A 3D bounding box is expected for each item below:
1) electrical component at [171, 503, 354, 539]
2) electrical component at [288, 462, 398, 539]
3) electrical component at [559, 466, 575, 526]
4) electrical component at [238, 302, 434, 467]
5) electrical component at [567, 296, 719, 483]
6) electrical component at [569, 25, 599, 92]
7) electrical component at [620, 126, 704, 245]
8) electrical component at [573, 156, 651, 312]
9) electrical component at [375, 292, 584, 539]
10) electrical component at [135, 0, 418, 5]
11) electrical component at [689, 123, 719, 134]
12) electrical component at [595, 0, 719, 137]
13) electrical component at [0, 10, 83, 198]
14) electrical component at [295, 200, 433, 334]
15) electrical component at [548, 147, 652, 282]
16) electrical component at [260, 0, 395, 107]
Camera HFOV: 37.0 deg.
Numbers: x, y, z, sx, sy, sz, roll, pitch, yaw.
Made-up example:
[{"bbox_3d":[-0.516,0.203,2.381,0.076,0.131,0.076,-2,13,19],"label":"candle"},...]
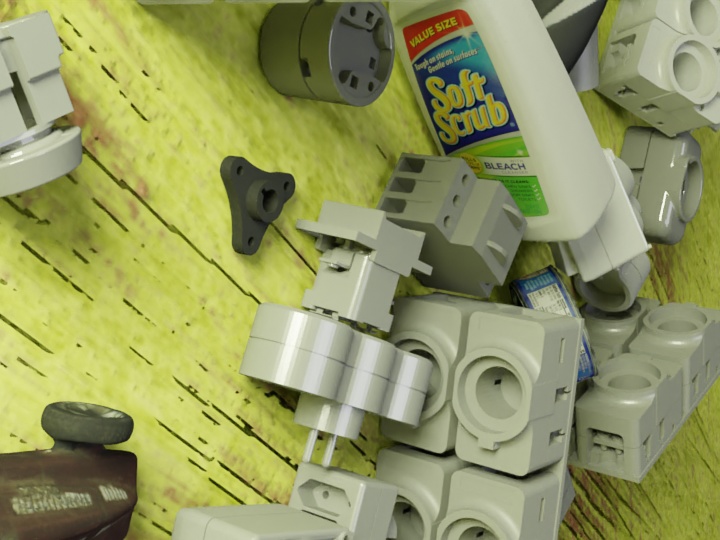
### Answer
[{"bbox_3d":[-0.051,0.154,0.546,0.096,0.061,0.061,15,87,-55],"label":"electrical component"},{"bbox_3d":[-0.004,0.152,0.624,0.077,0.047,0.065,24,79,-54],"label":"electrical component"},{"bbox_3d":[0.127,0.197,0.820,0.083,0.047,0.075,-52,137,-34],"label":"electrical component"},{"bbox_3d":[-0.014,0.070,0.585,0.138,0.052,0.073,27,76,-54],"label":"electrical component"},{"bbox_3d":[0.207,0.081,0.852,0.186,0.105,0.060,-34,125,-46],"label":"electrical component"},{"bbox_3d":[0.145,-0.169,0.757,0.043,0.043,0.081,-32,123,-47],"label":"electrical component"},{"bbox_3d":[0.256,-0.072,0.922,0.054,0.059,0.095,21,81,-55],"label":"electrical component"},{"bbox_3d":[0.201,-0.040,0.858,0.073,0.052,0.138,-53,137,-33],"label":"electrical component"},{"bbox_3d":[0.066,0.114,0.662,0.060,0.105,0.186,-3,101,-54],"label":"electrical component"},{"bbox_3d":[-0.040,-0.152,0.408,0.061,0.150,0.089,-54,138,-33],"label":"electrical component"},{"bbox_3d":[0.287,-0.153,0.934,0.042,0.081,0.063,-46,166,-10],"label":"electrical component"},{"bbox_3d":[0.259,-0.197,0.862,0.089,0.062,0.150,26,75,-23],"label":"electrical component"},{"bbox_3d":[-0.132,-0.059,0.395,0.066,0.048,0.055,-38,120,-44],"label":"electrical component"},{"bbox_3d":[0.000,0.000,0.597,0.081,0.042,0.063,24,80,-54],"label":"electrical component"},{"bbox_3d":[0.156,-0.036,0.761,0.061,0.061,0.096,-28,109,-1],"label":"electrical component"},{"bbox_3d":[-0.017,-0.111,0.540,0.055,0.047,0.055,-18,113,-51],"label":"electrical component"}]
